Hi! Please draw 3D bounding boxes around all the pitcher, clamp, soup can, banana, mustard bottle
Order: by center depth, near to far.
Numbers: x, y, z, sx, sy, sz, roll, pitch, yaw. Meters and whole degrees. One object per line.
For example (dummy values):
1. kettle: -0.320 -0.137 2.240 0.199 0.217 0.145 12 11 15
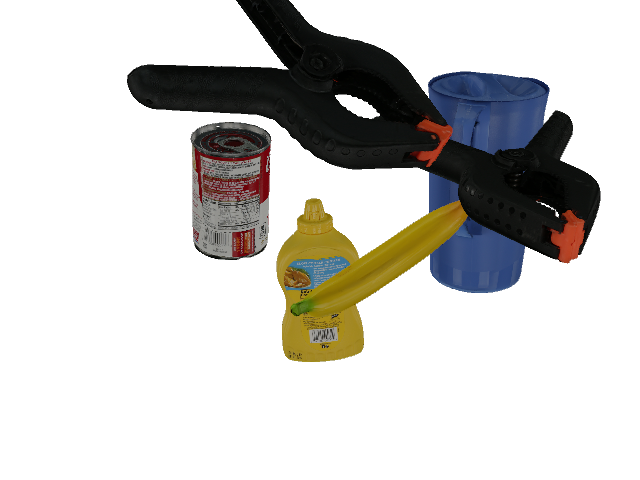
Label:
1. clamp: -0.015 -0.082 0.578 0.171 0.120 0.039 33 -26 7
2. clamp: 0.122 -0.046 0.742 0.164 0.036 0.210 -1 27 -6
3. soup can: -0.077 -0.042 0.921 0.068 0.102 0.068 2 29 -1
4. banana: 0.061 0.025 1.041 0.198 0.037 0.069 -33 0 -1
5. pitcher: 0.181 -0.063 1.218 0.149 0.243 0.145 -9 24 -22
6. mustard bottle: -0.002 0.044 1.232 0.096 0.192 0.058 -4 22 -2
